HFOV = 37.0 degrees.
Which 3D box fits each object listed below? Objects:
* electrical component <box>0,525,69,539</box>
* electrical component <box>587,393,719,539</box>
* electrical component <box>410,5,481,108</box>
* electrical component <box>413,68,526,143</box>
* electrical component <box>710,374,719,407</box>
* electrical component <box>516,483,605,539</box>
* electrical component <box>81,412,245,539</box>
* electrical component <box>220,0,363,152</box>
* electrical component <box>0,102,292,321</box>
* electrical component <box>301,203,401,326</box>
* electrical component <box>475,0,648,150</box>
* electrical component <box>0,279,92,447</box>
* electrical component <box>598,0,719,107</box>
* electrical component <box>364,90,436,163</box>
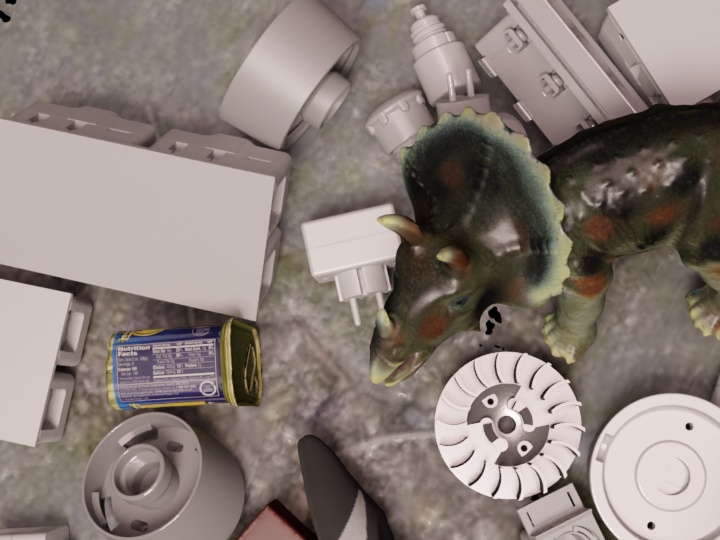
[{"bbox_3d":[-0.227,0.225,0.742,0.056,0.050,0.089,-3,83,3],"label":"electrical component"},{"bbox_3d":[0.204,0.137,0.722,0.108,0.060,0.108,0,83,3],"label":"electrical component"},{"bbox_3d":[0.057,-0.154,0.776,0.040,0.040,0.078,-23,82,0],"label":"electrical component"},{"bbox_3d":[0.073,-0.098,0.742,0.077,0.044,0.079,-21,108,-39],"label":"electrical component"},{"bbox_3d":[0.314,0.085,0.726,0.138,0.052,0.073,20,85,6],"label":"electrical component"},{"bbox_3d":[0.138,0.188,0.718,0.042,0.064,0.081,-24,82,-7],"label":"electrical component"},{"bbox_3d":[-0.137,0.149,0.737,0.099,0.064,0.099,-10,57,16],"label":"electrical component"},{"bbox_3d":[-0.041,-0.131,0.748,0.060,0.108,0.108,37,86,1],"label":"electrical component"},{"bbox_3d":[-0.148,-0.044,0.742,0.186,0.060,0.105,12,115,5],"label":"electrical component"},{"bbox_3d":[0.000,0.000,0.757,0.066,0.047,0.076,-13,83,2],"label":"electrical component"},{"bbox_3d":[0.142,-0.131,0.753,0.063,0.079,0.121,-41,82,27],"label":"electrical component"},{"bbox_3d":[-0.296,0.053,0.762,0.186,0.060,0.105,11,84,5],"label":"electrical component"},{"bbox_3d":[0.256,-0.175,0.756,0.150,0.061,0.089,-30,82,-1],"label":"electrical component"},{"bbox_3d":[0.036,-0.094,0.769,0.048,0.048,0.062,-32,90,-1],"label":"electrical component"}]
